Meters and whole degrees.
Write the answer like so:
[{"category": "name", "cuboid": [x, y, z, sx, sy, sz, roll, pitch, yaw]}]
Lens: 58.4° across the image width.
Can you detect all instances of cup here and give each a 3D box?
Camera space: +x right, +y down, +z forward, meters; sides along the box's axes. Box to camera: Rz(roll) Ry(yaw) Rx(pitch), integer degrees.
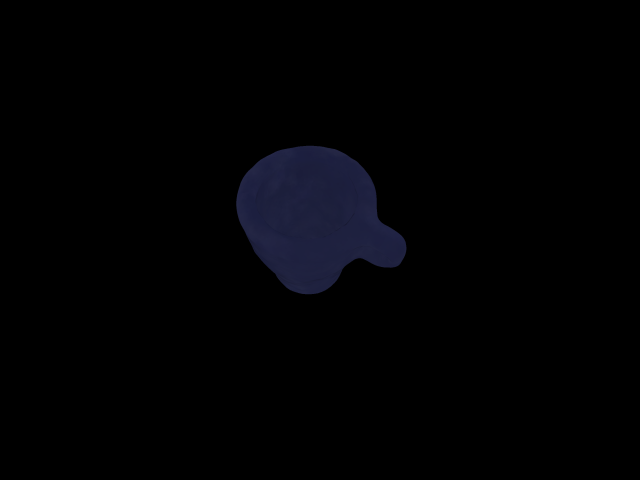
[{"category": "cup", "cuboid": [0.004, 0.001, 0.400, 0.117, 0.095, 0.092, 26, 60, 17]}]
